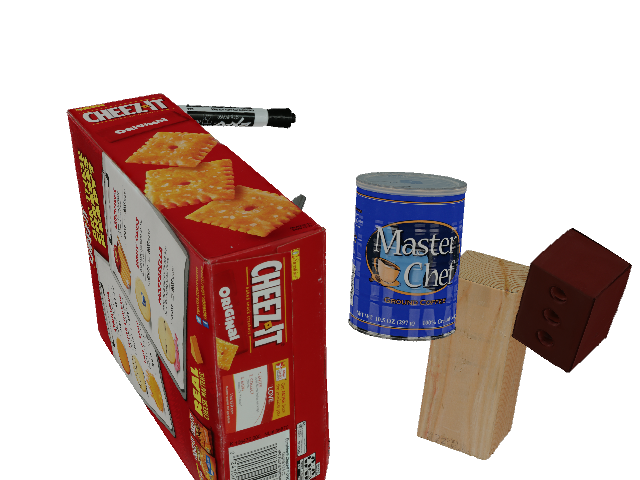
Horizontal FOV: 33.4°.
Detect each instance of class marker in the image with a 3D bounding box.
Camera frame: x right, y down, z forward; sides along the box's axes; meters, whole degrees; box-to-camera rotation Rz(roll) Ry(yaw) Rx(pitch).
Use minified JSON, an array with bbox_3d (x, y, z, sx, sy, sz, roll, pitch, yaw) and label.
[{"bbox_3d":[-0.081,-0.114,0.984,0.121,0.020,0.020,-1,0,-21],"label":"marker"}]

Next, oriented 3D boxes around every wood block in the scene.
[{"bbox_3d":[0.178,0.129,1.210,0.090,0.206,0.090,16,23,24],"label":"wood block"}]

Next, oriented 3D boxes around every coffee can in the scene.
[{"bbox_3d":[0.080,0.012,0.997,0.103,0.140,0.103,3,12,-1],"label":"coffee can"}]

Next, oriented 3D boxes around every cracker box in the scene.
[{"bbox_3d":[-0.072,0.027,0.610,0.072,0.164,0.214,-15,32,-24],"label":"cracker box"}]

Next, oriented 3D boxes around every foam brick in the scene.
[{"bbox_3d":[0.178,0.043,0.759,0.053,0.078,0.051,34,50,30],"label":"foam brick"}]

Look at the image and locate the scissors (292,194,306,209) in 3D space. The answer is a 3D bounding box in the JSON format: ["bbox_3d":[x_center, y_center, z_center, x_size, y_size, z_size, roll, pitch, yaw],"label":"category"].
[{"bbox_3d":[-0.072,0.032,0.838,0.096,0.016,0.201,0,44,10],"label":"scissors"}]
